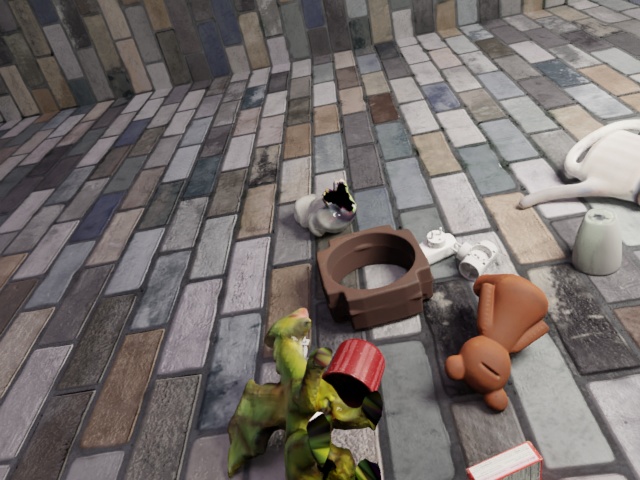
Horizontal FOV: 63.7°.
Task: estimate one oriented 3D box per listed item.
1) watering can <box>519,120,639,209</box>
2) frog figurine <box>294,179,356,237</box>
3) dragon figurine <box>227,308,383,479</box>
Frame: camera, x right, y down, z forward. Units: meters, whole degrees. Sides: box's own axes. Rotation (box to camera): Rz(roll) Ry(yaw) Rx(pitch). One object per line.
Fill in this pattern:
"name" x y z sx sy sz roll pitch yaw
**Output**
"watering can" 0.619 -0.138 1.102 0.350 0.102 0.228 -38 41 -10
"frog figurine" 0.004 -0.062 1.223 0.157 0.121 0.141 -35 26 40
"dragon figurine" -0.045 0.282 0.700 0.240 0.121 0.419 -21 50 44
